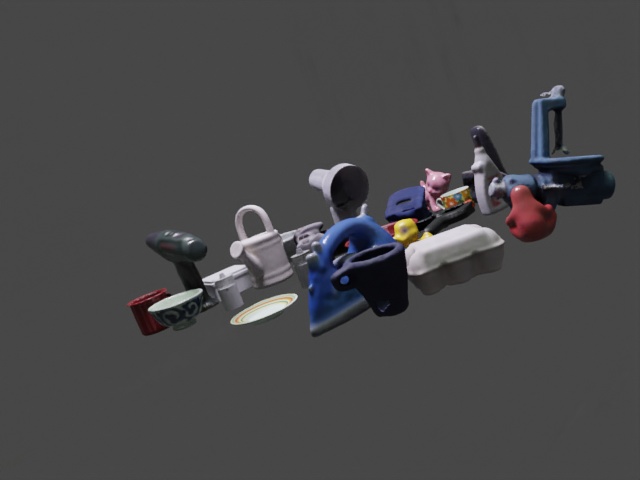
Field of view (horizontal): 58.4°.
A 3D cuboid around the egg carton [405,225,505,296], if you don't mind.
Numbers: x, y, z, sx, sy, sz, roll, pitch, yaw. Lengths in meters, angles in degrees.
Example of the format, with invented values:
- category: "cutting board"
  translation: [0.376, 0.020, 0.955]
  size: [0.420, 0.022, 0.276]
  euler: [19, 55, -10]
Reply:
- category: "egg carton"
  translation: [0.200, 0.027, 0.870]
  size: [0.150, 0.069, 0.107]
  euler: [-20, 8, -2]

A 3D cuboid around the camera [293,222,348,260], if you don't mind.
- category: "camera"
  translation: [0.012, 0.005, 1.359]
  size: [0.137, 0.101, 0.143]
  euler: [-20, 8, -2]

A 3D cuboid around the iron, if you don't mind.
- category: "iron"
  translation: [0.041, 0.038, 0.927]
  size: [0.118, 0.141, 0.259]
  euler: [-14, 10, 38]

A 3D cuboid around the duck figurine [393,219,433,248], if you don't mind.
- category: "duck figurine"
  translation: [0.169, 0.002, 1.054]
  size: [0.105, 0.086, 0.077]
  euler: [-26, 10, -35]

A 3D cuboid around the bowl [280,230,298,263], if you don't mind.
- category: "bowl"
  translation: [-0.113, 0.033, 1.567]
  size: [0.167, 0.075, 0.167]
  euler: [-20, 8, 3]

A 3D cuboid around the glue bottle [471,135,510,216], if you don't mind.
- category: "glue bottle"
  translation: [0.362, -0.145, 1.246]
  size: [0.078, 0.173, 0.037]
  euler: [-25, 10, -29]

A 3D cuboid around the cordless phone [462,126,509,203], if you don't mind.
- category: "cordless phone"
  translation: [0.396, -0.187, 1.395]
  size: [0.094, 0.185, 0.147]
  euler: [-22, 9, -15]

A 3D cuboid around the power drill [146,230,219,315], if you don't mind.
- category: "power drill"
  translation: [-0.325, 0.071, 1.353]
  size: [0.076, 0.208, 0.228]
  euler: [-27, 11, -39]

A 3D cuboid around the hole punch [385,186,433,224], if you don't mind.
- category: "hole punch"
  translation: [0.222, -0.081, 1.451]
  size: [0.108, 0.091, 0.101]
  euler: [-16, 9, 28]

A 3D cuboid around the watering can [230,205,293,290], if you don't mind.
- category: "watering can"
  translation: [-0.143, 0.012, 1.356]
  size: [0.101, 0.194, 0.173]
  euler: [-19, 8, 10]

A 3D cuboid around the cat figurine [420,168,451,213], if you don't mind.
- category: "cat figurine"
  translation: [0.307, -0.139, 1.534]
  size: [0.067, 0.118, 0.127]
  euler: [-23, 9, -16]

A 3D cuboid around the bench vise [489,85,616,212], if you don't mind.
- category: "bench vise"
  translation: [0.392, -0.142, 0.987]
  size: [0.208, 0.220, 0.121]
  euler: [-23, 9, -19]

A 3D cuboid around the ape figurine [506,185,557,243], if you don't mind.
- category: "ape figurine"
  translation: [0.339, -0.046, 0.935]
  size: [0.077, 0.092, 0.076]
  euler: [-15, 10, 34]

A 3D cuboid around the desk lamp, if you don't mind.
- category: "desk lamp"
  translation: [0.050, -0.092, 1.508]
  size: [0.118, 0.213, 0.202]
  euler: [-24, 9, -25]

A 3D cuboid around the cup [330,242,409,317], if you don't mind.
- category: "cup"
  translation: [0.078, 0.066, 0.813]
  size: [0.118, 0.095, 0.091]
  euler: [-23, 9, -20]
